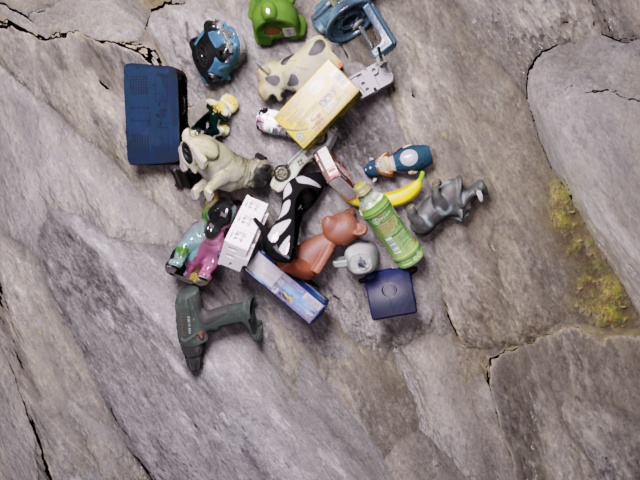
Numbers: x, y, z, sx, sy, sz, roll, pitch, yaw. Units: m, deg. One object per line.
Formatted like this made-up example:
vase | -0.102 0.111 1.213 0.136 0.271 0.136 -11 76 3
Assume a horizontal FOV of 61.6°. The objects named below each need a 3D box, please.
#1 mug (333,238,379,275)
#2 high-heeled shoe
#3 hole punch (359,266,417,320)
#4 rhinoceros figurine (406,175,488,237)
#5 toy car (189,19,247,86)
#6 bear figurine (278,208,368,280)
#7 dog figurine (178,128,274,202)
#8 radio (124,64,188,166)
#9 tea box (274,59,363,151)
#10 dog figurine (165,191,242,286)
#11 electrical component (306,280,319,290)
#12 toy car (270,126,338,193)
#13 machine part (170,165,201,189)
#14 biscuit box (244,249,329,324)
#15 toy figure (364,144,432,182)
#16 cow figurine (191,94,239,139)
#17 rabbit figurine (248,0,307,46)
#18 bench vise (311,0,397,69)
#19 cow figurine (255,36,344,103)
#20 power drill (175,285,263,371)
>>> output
mug | 0.082 0.043 1.228 0.110 0.107 0.080 -5 96 5
high-heeled shoe | -0.033 -0.055 1.180 0.249 0.086 0.145 -37 61 -19
hole punch | 0.164 0.124 1.242 0.142 0.092 0.115 -12 93 11
rhinoceros figurine | 0.282 -0.080 1.205 0.190 0.073 0.112 -34 92 10
toy car | -0.216 -0.422 1.194 0.103 0.162 0.109 -26 88 -35
bear figurine | 0.000 -0.002 1.216 0.196 0.120 0.131 -45 129 15
dog figurine | -0.203 -0.181 1.199 0.121 0.190 0.172 22 129 46
radio | -0.379 -0.288 1.252 0.131 0.073 0.229 1 100 5
tea box | -0.003 -0.282 1.138 0.169 0.068 0.098 -43 87 12
dog figurine | -0.267 -0.010 1.266 0.108 0.191 0.219 27 70 -13
electrical component | -0.038 0.129 1.284 0.119 0.048 0.075 40 100 -1
toy car | -0.034 -0.185 1.225 0.202 0.073 0.056 -42 88 10
machine part | -0.278 -0.151 1.264 0.139 0.039 0.084 -2 141 -2
biscuit box | -0.074 0.104 1.230 0.203 0.063 0.059 39 99 2
toy figure | 0.173 -0.176 1.214 0.155 0.057 0.064 -13 57 9
cow figurine | -0.253 -0.263 1.228 0.068 0.098 0.167 33 101 7
rabbit figurine | -0.114 -0.531 1.160 0.121 0.159 0.170 -8 82 17
bench vise | 0.098 -0.478 1.135 0.224 0.129 0.240 -31 76 17
cow figurine | -0.057 -0.376 1.196 0.195 0.085 0.127 -35 99 12
power drill | -0.247 0.213 1.305 0.207 0.086 0.231 -5 112 12
